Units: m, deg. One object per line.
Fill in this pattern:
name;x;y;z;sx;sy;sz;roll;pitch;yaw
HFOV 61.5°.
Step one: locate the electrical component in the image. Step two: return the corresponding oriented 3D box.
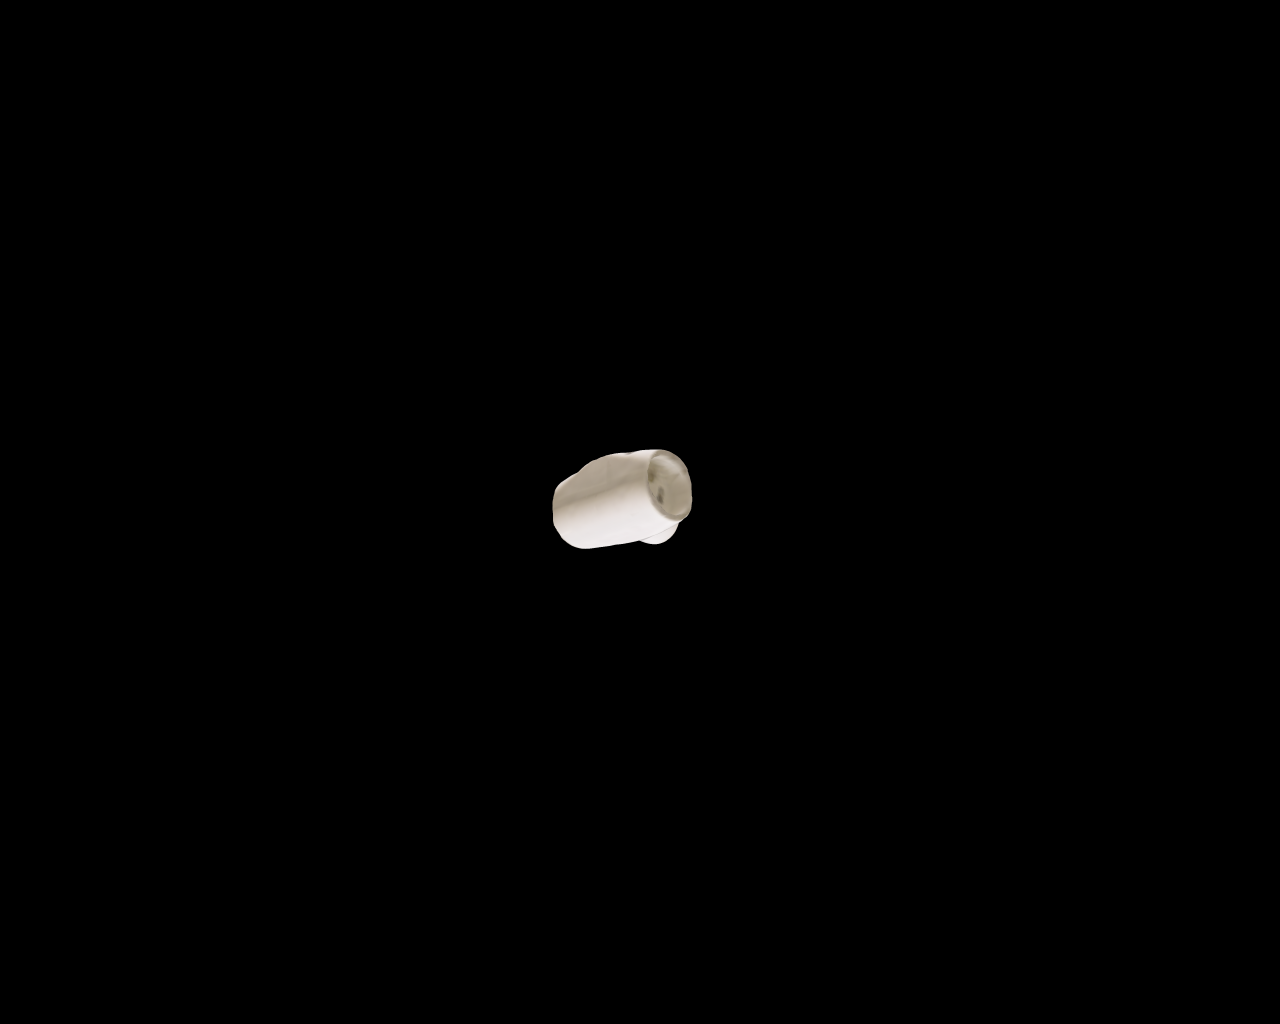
electrical component;0.001;-0.003;0.650;0.077;0.044;0.079;-17;-27;38
